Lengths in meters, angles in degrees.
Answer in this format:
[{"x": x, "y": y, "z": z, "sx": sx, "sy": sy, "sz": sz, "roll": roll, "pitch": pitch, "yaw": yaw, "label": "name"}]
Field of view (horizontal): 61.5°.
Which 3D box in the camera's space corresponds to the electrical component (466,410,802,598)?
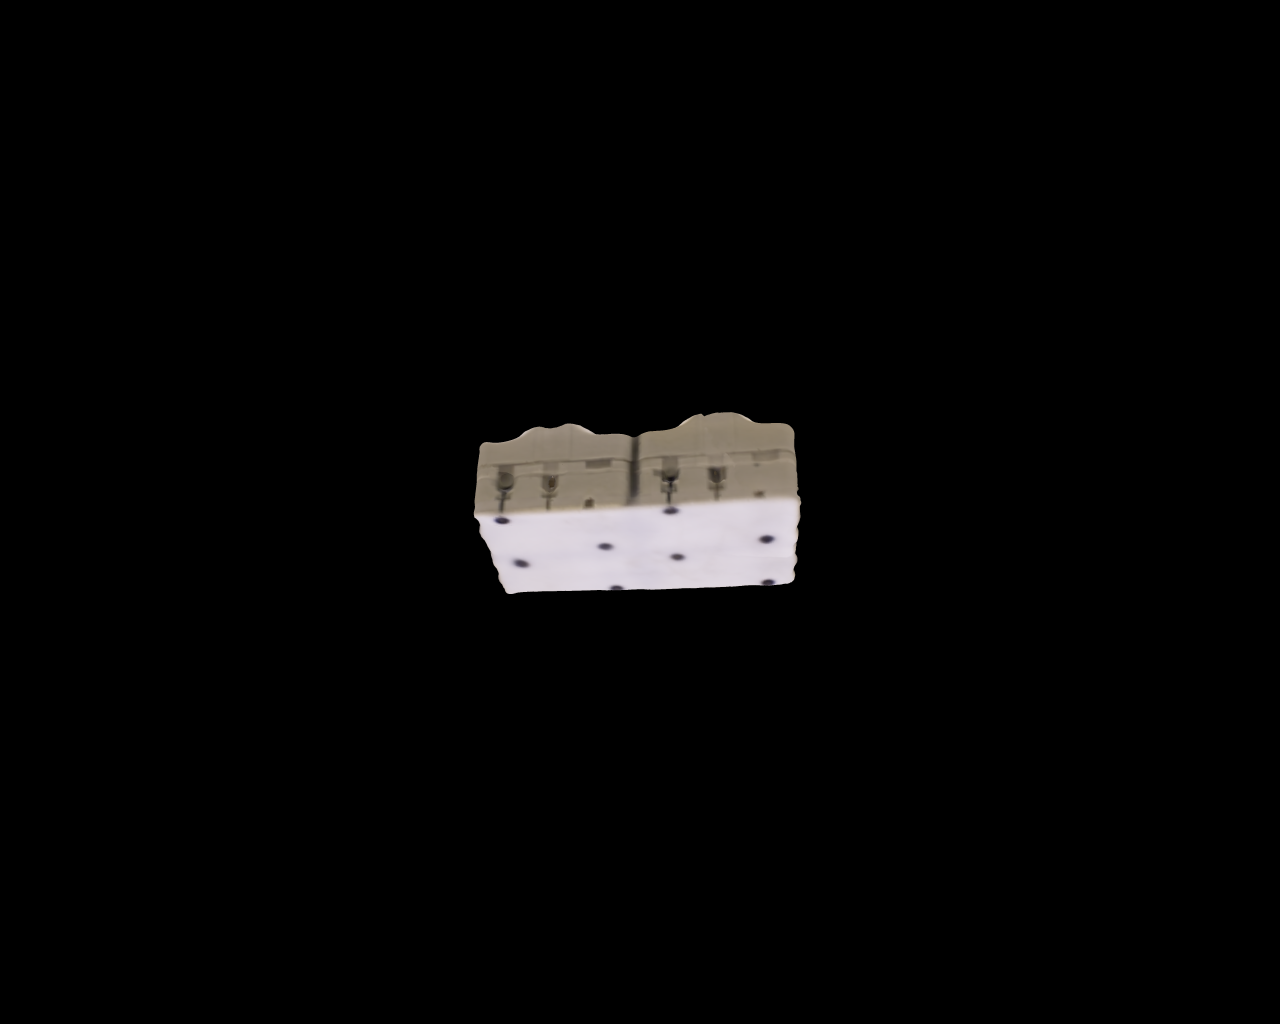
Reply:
[{"x": 0.001, "y": -0.003, "z": 0.650, "sx": 0.186, "sy": 0.060, "sz": 0.105, "roll": -3, "pitch": -32, "yaw": 5, "label": "electrical component"}]
